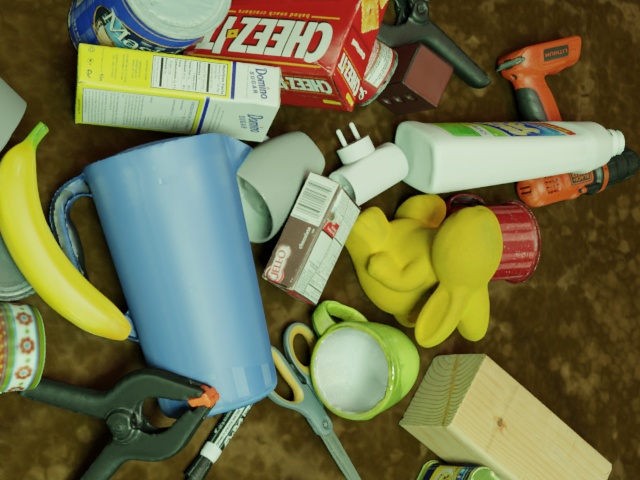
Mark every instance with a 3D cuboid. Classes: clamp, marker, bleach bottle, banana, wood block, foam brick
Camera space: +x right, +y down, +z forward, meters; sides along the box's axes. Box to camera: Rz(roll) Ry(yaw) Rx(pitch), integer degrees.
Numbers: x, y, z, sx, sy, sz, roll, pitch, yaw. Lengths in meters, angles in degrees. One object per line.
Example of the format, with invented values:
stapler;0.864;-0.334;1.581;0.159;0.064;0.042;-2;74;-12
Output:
clamp;0.108;-0.243;1.180;0.209;0.036;0.164;-10;93;-29
marker;-0.089;0.179;1.001;0.020;0.020;0.121;43;63;-18
clamp;-0.172;0.147;0.899;0.171;0.039;0.120;-28;96;10
bleach bottle;0.213;-0.098;1.156;0.250;0.103;0.068;-7;111;-22
banana;-0.224;0.002;0.890;0.069;0.037;0.198;-22;95;-12
wood block;0.198;0.216;1.127;0.206;0.090;0.090;41;65;-19
foam brick;0.093;-0.171;1.133;0.053;0.078;0.051;31;76;-26

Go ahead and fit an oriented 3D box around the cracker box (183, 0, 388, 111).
cracker box;-0.021;-0.238;1.025;0.072;0.164;0.213;53;51;-57

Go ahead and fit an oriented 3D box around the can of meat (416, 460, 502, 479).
can of meat;0.132;0.276;1.080;0.057;0.084;0.102;42;63;-19

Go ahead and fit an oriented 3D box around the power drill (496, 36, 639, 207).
power drill;0.293;-0.142;1.263;0.184;0.057;0.187;-16;90;-32

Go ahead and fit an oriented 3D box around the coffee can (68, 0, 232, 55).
coffee can;-0.154;-0.210;0.955;0.102;0.141;0.103;6;79;-30

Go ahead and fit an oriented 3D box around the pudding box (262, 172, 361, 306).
pudding box;-0.007;0.001;1.027;0.039;0.090;0.113;25;84;18

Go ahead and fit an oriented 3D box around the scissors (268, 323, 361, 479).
scissors;0.005;0.163;1.061;0.201;0.016;0.096;49;48;-26

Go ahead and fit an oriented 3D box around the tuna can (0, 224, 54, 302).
tuna can;-0.272;0.011;0.910;0.086;0.034;0.086;6;79;-31

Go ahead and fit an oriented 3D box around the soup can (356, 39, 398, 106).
soup can;0.021;-0.193;1.101;0.102;0.069;0.068;31;67;-23

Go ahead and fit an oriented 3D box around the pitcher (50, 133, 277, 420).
pitcher;-0.128;0.033;0.950;0.144;0.149;0.243;-17;94;-47

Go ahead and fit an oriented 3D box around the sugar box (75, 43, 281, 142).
sugar box;-0.129;-0.130;0.956;0.176;0.093;0.048;3;74;-13

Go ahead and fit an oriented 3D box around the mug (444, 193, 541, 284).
mug;0.173;-0.005;1.158;0.081;0.093;0.117;-3;53;-27
